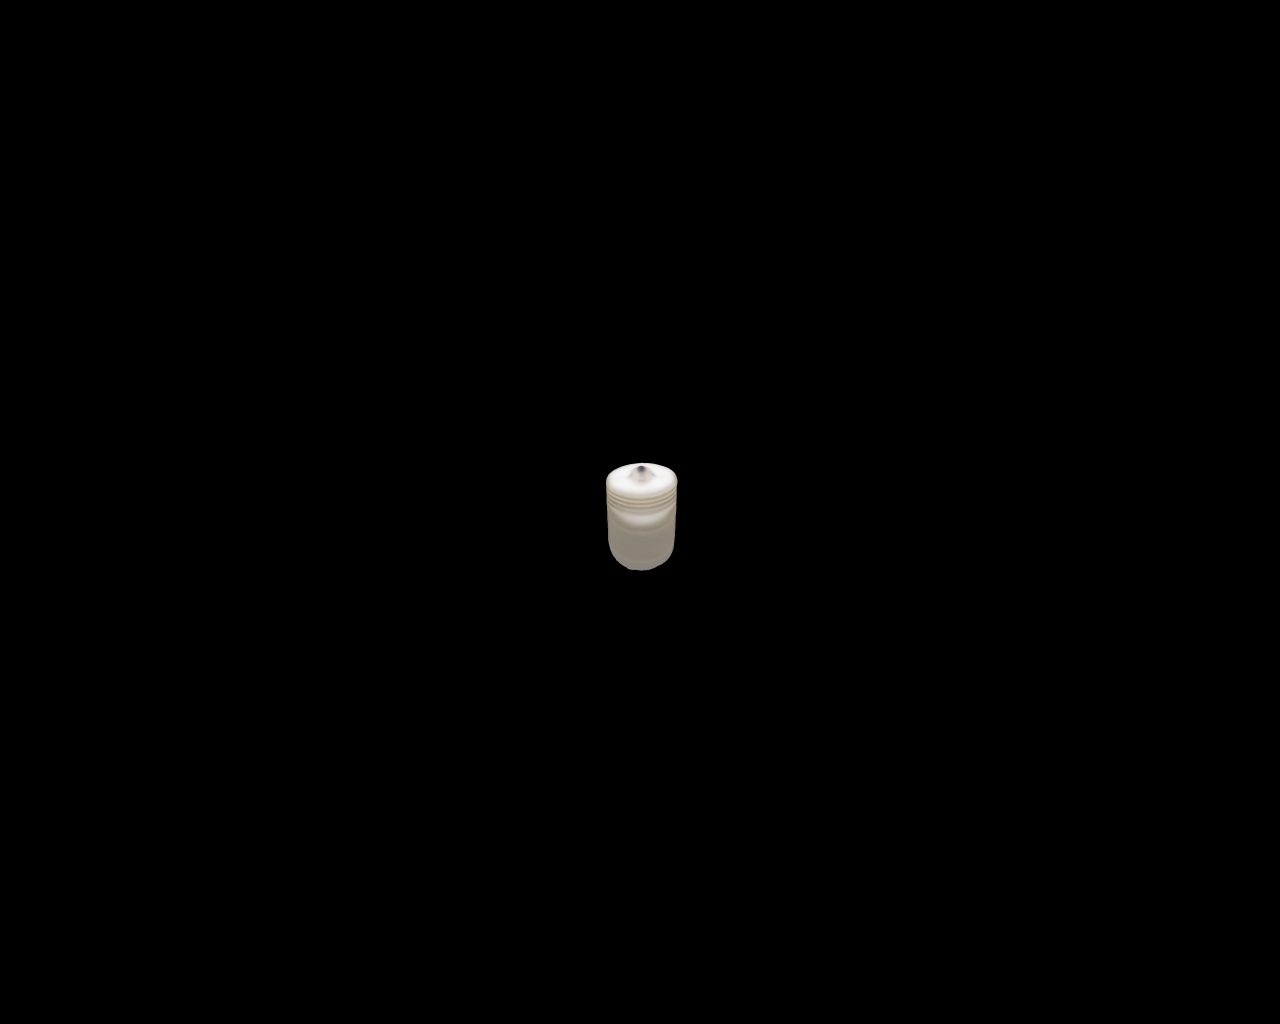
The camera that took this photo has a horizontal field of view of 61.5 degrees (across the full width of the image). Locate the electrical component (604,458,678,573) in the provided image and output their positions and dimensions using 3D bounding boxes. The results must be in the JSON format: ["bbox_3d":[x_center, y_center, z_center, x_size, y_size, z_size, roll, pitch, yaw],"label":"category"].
[{"bbox_3d":[0.001,-0.003,0.650,0.043,0.043,0.080,0,-36,0],"label":"electrical component"}]
